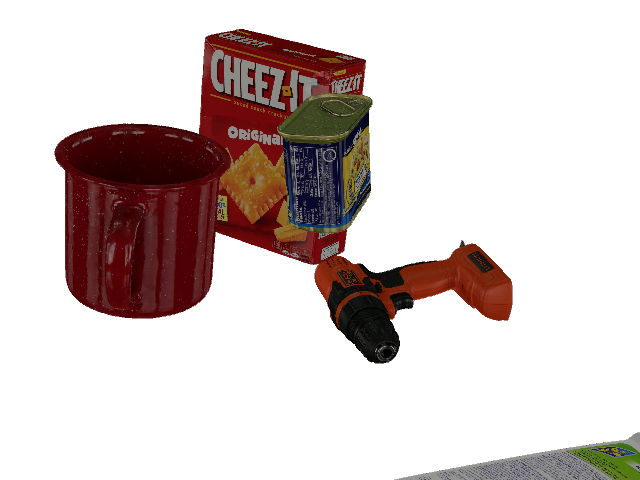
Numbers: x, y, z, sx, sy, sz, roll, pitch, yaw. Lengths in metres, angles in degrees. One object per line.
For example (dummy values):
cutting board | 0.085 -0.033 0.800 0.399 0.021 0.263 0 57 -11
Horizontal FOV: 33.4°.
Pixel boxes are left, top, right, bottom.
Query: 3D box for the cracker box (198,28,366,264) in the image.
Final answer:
cracker box | -0.048 -0.098 1.122 0.164 0.214 0.072 19 27 29

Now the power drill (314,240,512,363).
power drill | 0.101 0.061 1.118 0.187 0.057 0.184 -6 28 -16

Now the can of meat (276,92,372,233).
can of meat | 0.006 -0.063 0.863 0.057 0.084 0.102 5 27 17

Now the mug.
mug | -0.098 -0.005 0.574 0.093 0.081 0.117 5 25 -4

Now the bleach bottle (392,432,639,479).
bleach bottle | 0.159 0.161 0.627 0.250 0.068 0.103 -7 20 -22
